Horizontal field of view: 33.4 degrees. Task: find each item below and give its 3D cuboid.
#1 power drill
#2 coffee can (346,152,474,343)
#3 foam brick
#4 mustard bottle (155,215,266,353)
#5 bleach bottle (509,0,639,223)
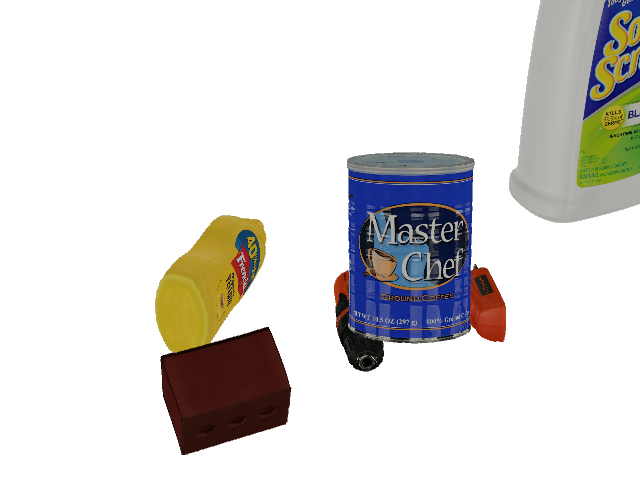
[{"bbox_3d":[0.110,0.084,1.204,0.187,0.057,0.184,-3,27,-3],"label":"power drill"},{"bbox_3d":[0.073,0.003,0.872,0.103,0.140,0.103,0,11,0],"label":"coffee can"},{"bbox_3d":[-0.064,0.102,0.720,0.078,0.051,0.053,-15,-35,-17],"label":"foam brick"},{"bbox_3d":[-0.102,0.029,1.091,0.058,0.096,0.191,9,32,17],"label":"mustard bottle"},{"bbox_3d":[0.173,-0.140,0.653,0.102,0.251,0.068,-14,31,-19],"label":"bleach bottle"}]
